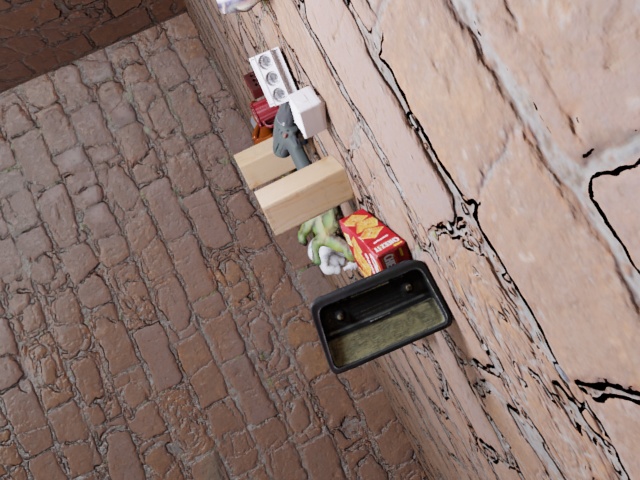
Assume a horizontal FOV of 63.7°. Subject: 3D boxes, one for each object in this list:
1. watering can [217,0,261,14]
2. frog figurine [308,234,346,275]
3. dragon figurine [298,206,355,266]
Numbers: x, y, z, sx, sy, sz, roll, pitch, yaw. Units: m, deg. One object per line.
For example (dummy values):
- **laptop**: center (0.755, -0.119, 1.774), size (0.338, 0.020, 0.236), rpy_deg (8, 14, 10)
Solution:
- **watering can**: center (-0.208, -0.587, 1.072), size (0.104, 0.220, 0.353), rpy_deg (-27, 29, -6)
- **frog figurine**: center (0.027, 0.045, 1.694), size (0.137, 0.121, 0.162), rpy_deg (8, 19, 1)
- **dragon figurine**: center (0.005, -0.079, 1.574), size (0.123, 0.415, 0.237), rpy_deg (-23, -20, -31)
